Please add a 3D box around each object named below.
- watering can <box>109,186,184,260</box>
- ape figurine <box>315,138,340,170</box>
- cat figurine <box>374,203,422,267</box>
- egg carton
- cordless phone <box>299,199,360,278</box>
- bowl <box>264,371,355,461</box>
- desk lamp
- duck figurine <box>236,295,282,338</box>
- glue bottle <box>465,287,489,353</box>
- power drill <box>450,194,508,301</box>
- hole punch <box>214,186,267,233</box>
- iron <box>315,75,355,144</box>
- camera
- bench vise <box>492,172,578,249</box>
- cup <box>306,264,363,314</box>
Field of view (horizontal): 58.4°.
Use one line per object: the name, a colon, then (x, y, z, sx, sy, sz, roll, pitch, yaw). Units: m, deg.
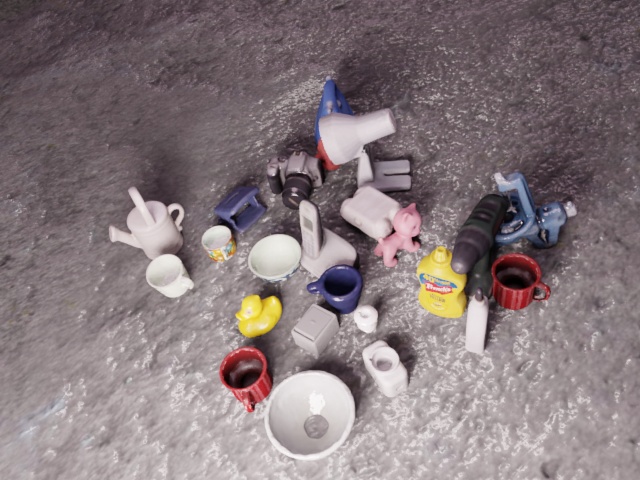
watering can: (-0.412, -0.042, 1.363, 0.100, 0.194, 0.173, 27, 61, 30)
ape figurine: (0.019, -0.232, 1.494, 0.078, 0.092, 0.076, -26, 50, -9)
cat figurine: (0.177, -0.020, 1.266, 0.128, 0.118, 0.067, -34, 52, -16)
egg carton: (0.123, -0.062, 1.345, 0.107, 0.069, 0.149, -41, 54, -21)
cordless phone: (0.011, 0.004, 1.238, 0.147, 0.185, 0.094, 30, 63, 31)
bowl: (-0.013, 0.329, 1.046, 0.167, 0.075, 0.167, -6, 50, 7)
desk lamp: (0.112, -0.221, 1.385, 0.203, 0.214, 0.118, -5, 50, 9)
duck figurine: (-0.134, 0.148, 1.216, 0.105, 0.086, 0.077, -36, 52, -17)
glue bottle: (0.295, 0.140, 1.071, 0.037, 0.173, 0.078, 6, 53, 18)
power drill: (0.312, 0.029, 1.136, 0.075, 0.209, 0.230, 16, 56, 24)
hole punch: (-0.205, -0.087, 1.423, 0.100, 0.091, 0.109, 28, 61, 30)
iron: (0.032, -0.372, 1.575, 0.118, 0.142, 0.258, -8, 50, 6)
camera: (-0.071, -0.151, 1.441, 0.143, 0.101, 0.137, 1, 51, 13)
bench vise: (0.421, -0.075, 1.191, 0.207, 0.220, 0.121, -21, 50, -5)
cup: (0.036, 0.114, 1.201, 0.117, 0.095, 0.091, -7, 50, 7)
